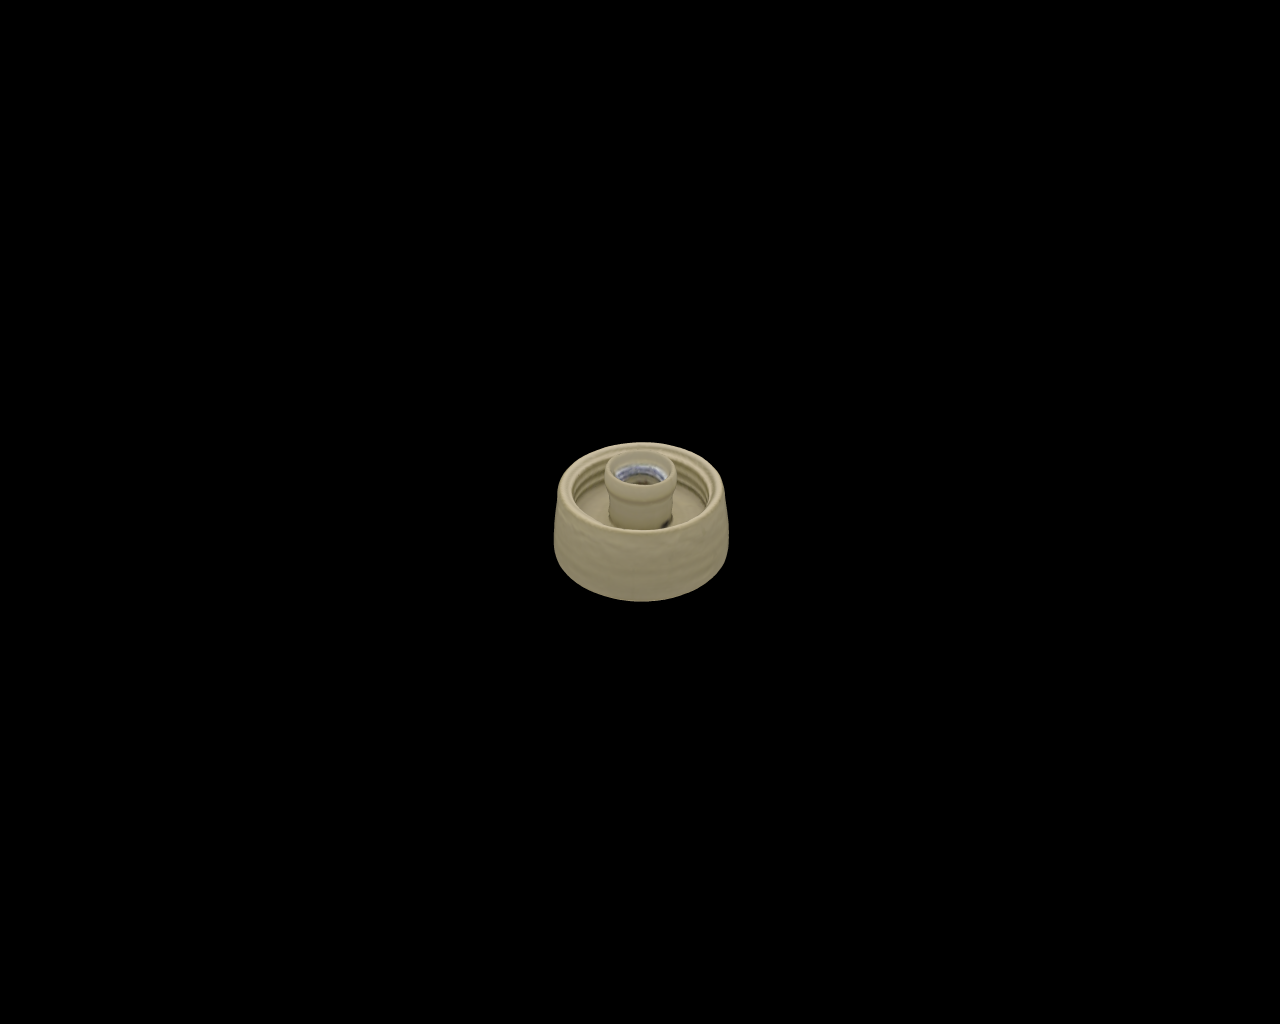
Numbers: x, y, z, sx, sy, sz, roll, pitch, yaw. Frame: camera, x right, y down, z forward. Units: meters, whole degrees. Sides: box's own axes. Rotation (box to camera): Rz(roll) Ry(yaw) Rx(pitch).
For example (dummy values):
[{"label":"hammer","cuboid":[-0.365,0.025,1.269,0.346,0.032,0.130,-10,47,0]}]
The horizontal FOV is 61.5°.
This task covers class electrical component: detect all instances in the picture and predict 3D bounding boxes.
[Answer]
[{"label":"electrical component","cuboid":[0.001,-0.003,0.650,0.108,0.060,0.108,0,36,0]}]
